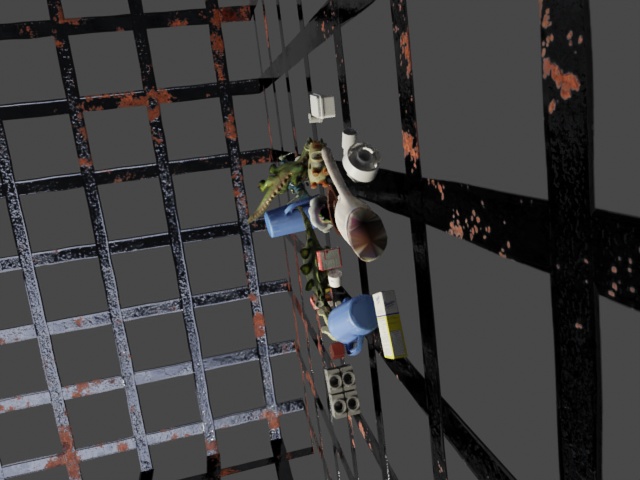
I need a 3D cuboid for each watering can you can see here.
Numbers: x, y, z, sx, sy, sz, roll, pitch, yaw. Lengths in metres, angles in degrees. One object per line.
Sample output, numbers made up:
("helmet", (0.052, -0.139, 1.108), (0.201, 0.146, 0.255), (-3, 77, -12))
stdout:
("watering can", (0.088, -0.080, 1.418), (0.227, 0.104, 0.342), (-124, 10, -69))

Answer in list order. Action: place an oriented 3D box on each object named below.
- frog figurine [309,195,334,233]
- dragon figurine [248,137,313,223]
("frog figurine", (0.006, -0.095, 1.896), (0.137, 0.124, 0.159), (63, 159, -8))
("dragon figurine", (-0.135, -0.240, 2.054), (0.241, 0.121, 0.417), (-14, 43, 59))
